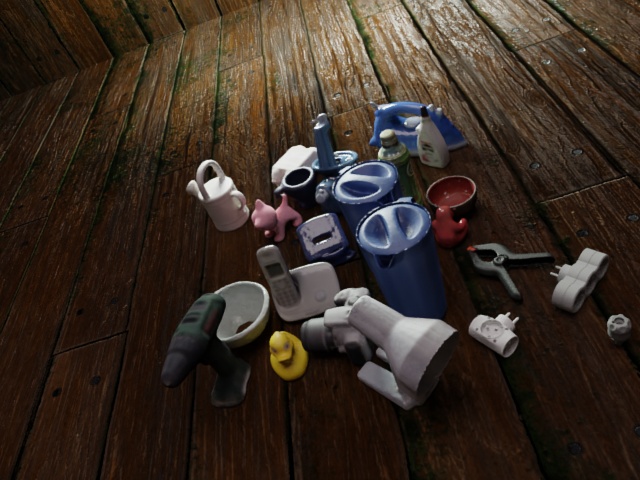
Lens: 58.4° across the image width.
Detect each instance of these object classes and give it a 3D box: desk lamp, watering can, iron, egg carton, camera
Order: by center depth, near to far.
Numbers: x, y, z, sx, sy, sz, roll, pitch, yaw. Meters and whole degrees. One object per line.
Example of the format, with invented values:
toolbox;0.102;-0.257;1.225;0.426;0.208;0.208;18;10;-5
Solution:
desk lamp;0.135;0.191;0.956;0.202;0.214;0.118;22;58;41
camera;0.033;0.165;1.122;0.136;0.101;0.143;-9;42;18
iron;0.251;-0.306;1.500;0.257;0.142;0.119;5;48;30
watering can;-0.277;-0.122;1.515;0.172;0.194;0.101;-10;42;16
egg carton;-0.063;-0.202;1.595;0.107;0.070;0.150;14;53;37

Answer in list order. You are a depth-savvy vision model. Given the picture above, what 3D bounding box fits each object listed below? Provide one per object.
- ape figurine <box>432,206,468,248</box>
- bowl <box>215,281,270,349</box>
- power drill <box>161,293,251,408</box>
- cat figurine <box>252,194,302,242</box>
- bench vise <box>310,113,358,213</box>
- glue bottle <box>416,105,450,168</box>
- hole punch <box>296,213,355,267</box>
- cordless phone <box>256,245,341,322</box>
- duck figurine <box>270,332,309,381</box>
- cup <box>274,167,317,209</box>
ape figurine;0.273;-0.036;1.231;0.077;0.092;0.076;13;52;36
bowl;-0.176;0.174;1.235;0.167;0.075;0.167;-14;41;12
power drill;-0.211;0.226;1.090;0.075;0.209;0.229;-10;42;16
cat figurine;-0.118;-0.060;1.429;0.067;0.118;0.128;24;59;42
bench vise;0.033;-0.188;1.416;0.121;0.220;0.207;-15;41;11
glue bottle;0.269;-0.258;1.413;0.077;0.173;0.037;19;56;40
hole punch;0.012;0.005;1.316;0.108;0.091;0.101;-24;40;1
cordless phone;-0.044;0.076;1.191;0.147;0.185;0.094;-19;40;6
duck figurine;-0.071;0.215;1.130;0.077;0.086;0.104;-22;40;3
cup;-0.054;-0.122;1.483;0.118;0.095;0.091;-31;40;-8
